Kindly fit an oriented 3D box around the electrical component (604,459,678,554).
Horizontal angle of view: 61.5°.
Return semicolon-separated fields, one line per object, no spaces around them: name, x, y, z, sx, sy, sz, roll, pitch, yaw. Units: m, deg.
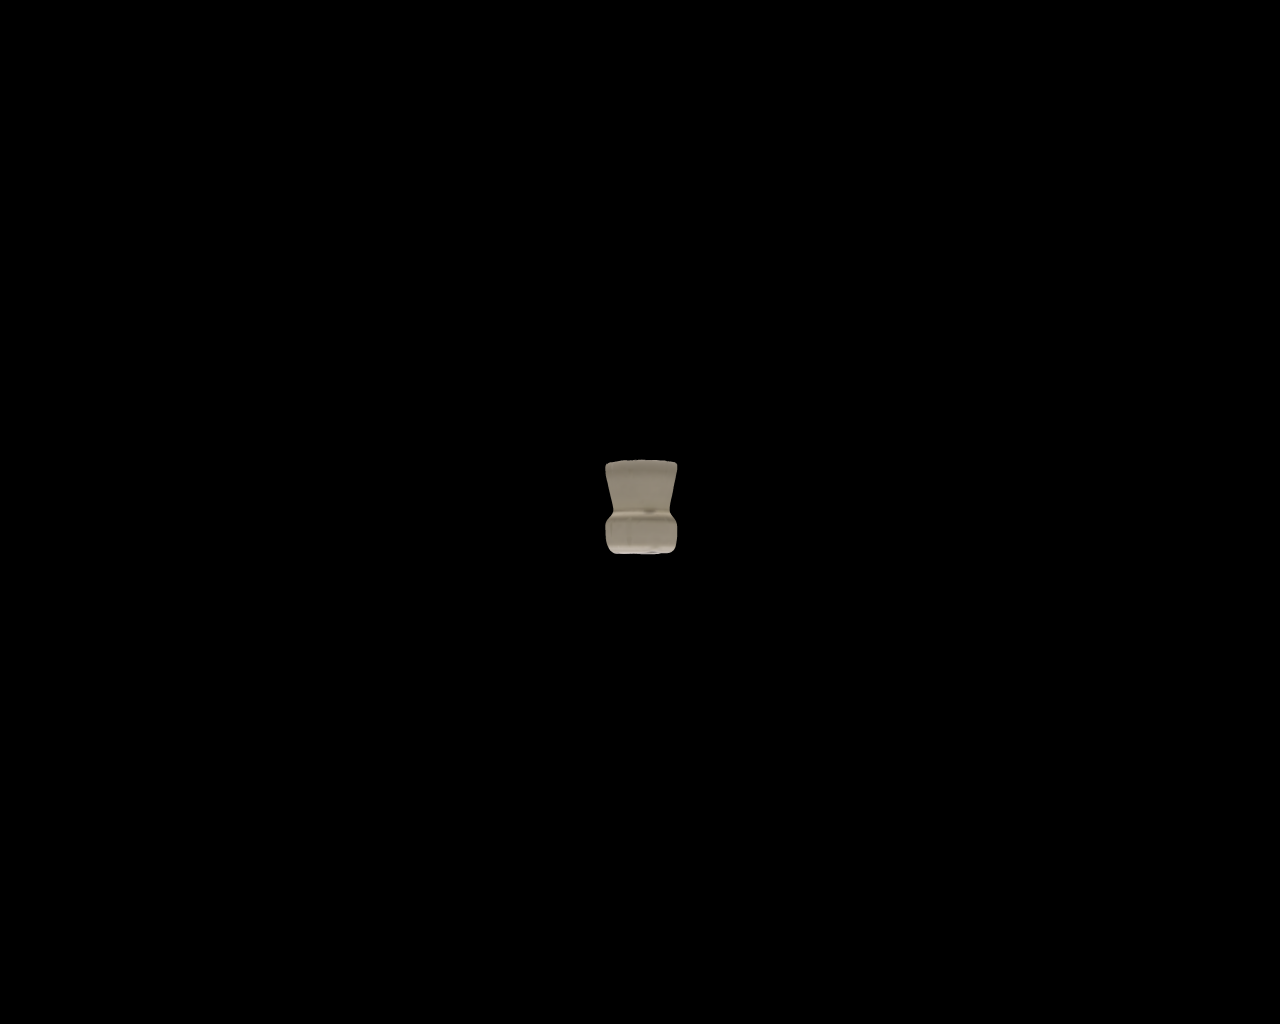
electrical component;0.001;-0.003;0.650;0.045;0.055;0.045;0;-3;0
